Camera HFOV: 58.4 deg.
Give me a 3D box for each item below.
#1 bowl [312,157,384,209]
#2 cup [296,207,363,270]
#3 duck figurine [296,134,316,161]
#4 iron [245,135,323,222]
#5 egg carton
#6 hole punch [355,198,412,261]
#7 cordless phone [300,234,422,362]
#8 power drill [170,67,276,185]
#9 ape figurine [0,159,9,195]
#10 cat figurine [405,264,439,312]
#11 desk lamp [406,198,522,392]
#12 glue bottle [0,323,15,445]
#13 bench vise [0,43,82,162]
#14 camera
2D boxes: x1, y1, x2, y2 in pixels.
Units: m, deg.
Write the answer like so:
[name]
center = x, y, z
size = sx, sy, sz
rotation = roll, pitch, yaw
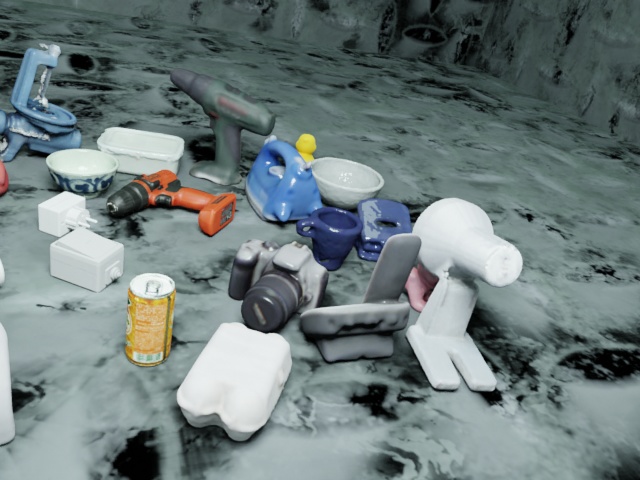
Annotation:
[bowl]
center = 0.050, -0.112, 1.231
size = 0.167, 0.075, 0.167
rotation = 10, 28, -5
[cup]
center = 0.009, 0.003, 0.978
size = 0.118, 0.095, 0.091
rotation = -2, 31, -26
[duck figurine]
center = -0.037, -0.206, 1.353
size = 0.077, 0.086, 0.104
rotation = 13, 28, 1
[iron]
center = -0.082, -0.136, 1.146
size = 0.119, 0.141, 0.257
rotation = -5, 33, -30
[egg carton]
center = -0.095, 0.161, 0.670
size = 0.107, 0.069, 0.150
rotation = 16, 28, 5
[hole punch]
center = 0.121, -0.017, 1.069
size = 0.109, 0.091, 0.101
rotation = 5, 29, -15
[cordless phone]
center = 0.060, 0.068, 0.785
size = 0.148, 0.185, 0.094
rotation = -3, 32, -28
[power drill]
center = -0.212, -0.229, 1.189
size = 0.229, 0.208, 0.076
rotation = 16, 28, 5
[ape figurine]
center = -0.558, -0.117, 0.956
size = 0.077, 0.092, 0.076
rotation = 24, 30, 19
[cat figurine]
center = 0.168, 0.049, 0.939
size = 0.127, 0.118, 0.067
rotation = 23, 29, 18
[desk lamp]
center = 0.203, 0.068, 0.816
size = 0.118, 0.213, 0.203
rotation = 4, 29, -16
[glue bottle]
center = -0.319, 0.113, 0.549
size = 0.037, 0.173, 0.078
rotation = -6, 33, -31
[bench vise]
center = -0.554, -0.256, 1.077
size = 0.121, 0.220, 0.208
rotation = 28, 31, 26
[camera]
center = -0.072, 0.062, 0.830
size = 0.143, 0.101, 0.137
rotation = 20, 29, 12
